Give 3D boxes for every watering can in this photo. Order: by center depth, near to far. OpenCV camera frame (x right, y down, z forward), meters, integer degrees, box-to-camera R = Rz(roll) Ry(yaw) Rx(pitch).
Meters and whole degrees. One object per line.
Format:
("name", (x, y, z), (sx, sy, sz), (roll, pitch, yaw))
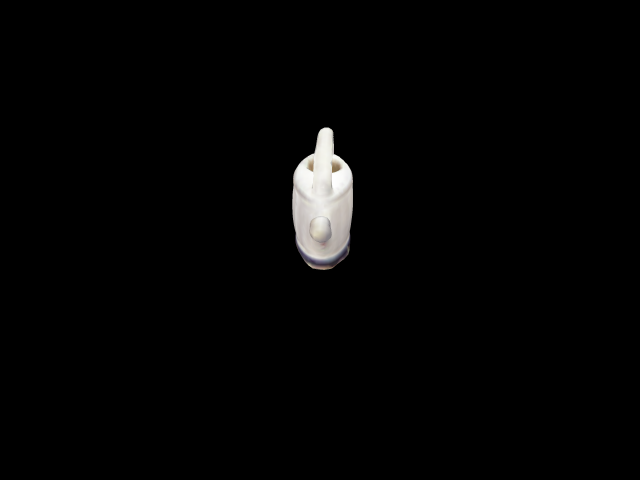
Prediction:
("watering can", (0.003, -0.043, 0.850), (0.104, 0.219, 0.356), (2, 37, 2))
